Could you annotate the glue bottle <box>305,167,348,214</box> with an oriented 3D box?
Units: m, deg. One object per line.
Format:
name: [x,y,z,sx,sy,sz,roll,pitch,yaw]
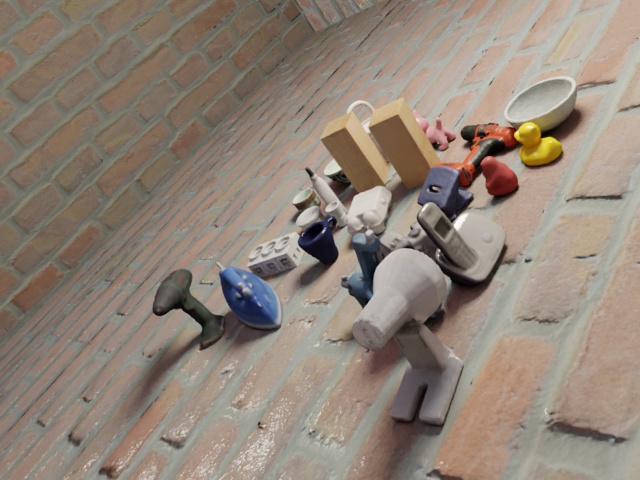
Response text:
glue bottle: [0.011,-0.136,1.589,0.037,0.173,0.078,-39,26,0]

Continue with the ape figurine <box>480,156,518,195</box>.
ape figurine: [0.377,-0.143,1.232,0.078,0.092,0.076,-47,28,-17]

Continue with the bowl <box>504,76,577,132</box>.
bowl: [0.518,-0.299,1.324,0.167,0.075,0.167,-29,28,17]

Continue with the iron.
iron: [-0.187,0.132,1.447,0.119,0.142,0.257,-44,27,-11]

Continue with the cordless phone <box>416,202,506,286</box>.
cordless phone: [0.260,-0.018,1.075,0.093,0.185,0.148,-5,41,48]

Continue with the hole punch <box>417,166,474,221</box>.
hole punch: [0.276,-0.106,1.302,0.101,0.091,0.108,-45,27,-13]

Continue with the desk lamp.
desk lamp: [0.143,0.150,0.922,0.117,0.214,0.203,-12,37,42]

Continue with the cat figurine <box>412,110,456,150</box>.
cat figurine: [0.289,-0.305,1.571,0.127,0.118,0.067,-2,44,50]

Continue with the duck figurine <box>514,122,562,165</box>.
duck figurine: [0.466,-0.215,1.242,0.077,0.086,0.104,-44,27,-11]

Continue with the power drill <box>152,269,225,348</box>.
power drill: [-0.342,0.179,1.491,0.075,0.209,0.229,-33,27,10]

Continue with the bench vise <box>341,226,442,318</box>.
bench vise: [0.101,0.074,1.089,0.206,0.220,0.121,-18,33,35]

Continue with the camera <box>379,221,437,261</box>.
camera: [0.177,0.012,1.226,0.143,0.101,0.136,-41,26,-6]

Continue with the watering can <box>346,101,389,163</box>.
watering can: [0.154,-0.323,1.684,0.172,0.194,0.101,-3,43,49]

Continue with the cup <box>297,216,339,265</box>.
cup: [0.013,0.005,1.450,0.118,0.095,0.091,-44,27,-12]

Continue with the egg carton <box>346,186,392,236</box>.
egg carton: [0.128,-0.072,1.457,0.107,0.069,0.150,-20,32,33]
